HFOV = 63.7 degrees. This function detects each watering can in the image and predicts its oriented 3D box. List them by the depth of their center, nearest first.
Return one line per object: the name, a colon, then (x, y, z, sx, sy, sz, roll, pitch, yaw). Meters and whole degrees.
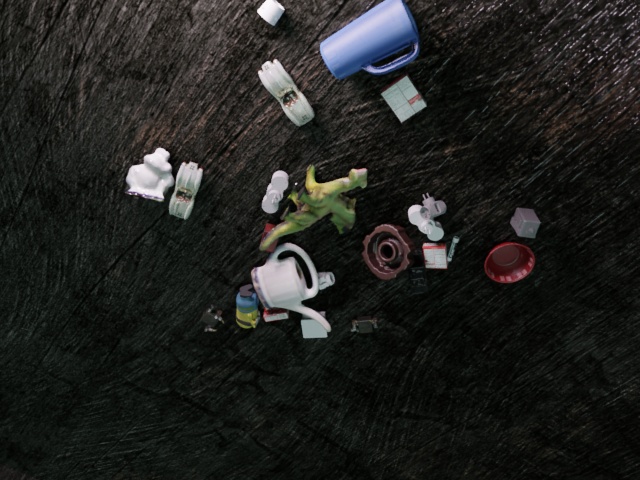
watering can: (-0.102, 0.182, 1.760, 0.223, 0.105, 0.345, -17, 101, 11)

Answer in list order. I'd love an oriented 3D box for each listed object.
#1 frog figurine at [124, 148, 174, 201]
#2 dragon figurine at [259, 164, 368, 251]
frog figurine: (-0.515, -0.204, 1.578, 0.137, 0.122, 0.160, 13, 86, 4)
dragon figurine: (0.005, -0.081, 1.615, 0.241, 0.125, 0.403, 25, 118, -23)
